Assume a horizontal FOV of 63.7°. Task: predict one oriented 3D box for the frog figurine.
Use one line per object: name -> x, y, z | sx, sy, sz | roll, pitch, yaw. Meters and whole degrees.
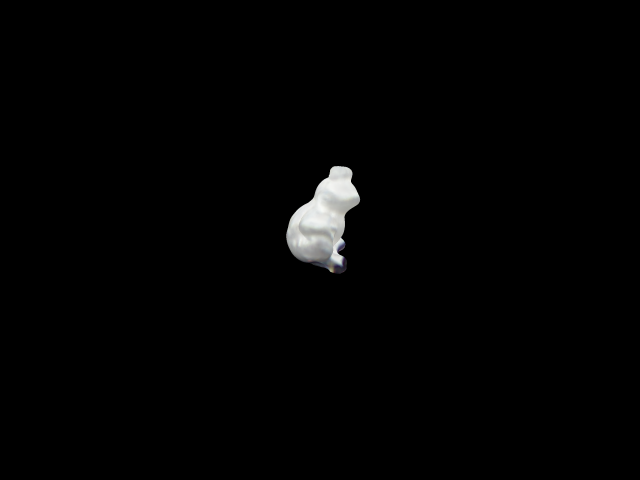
frog figurine -> 0.003, -0.043, 0.850 | 0.123, 0.156, 0.140 | 9, 29, 16
